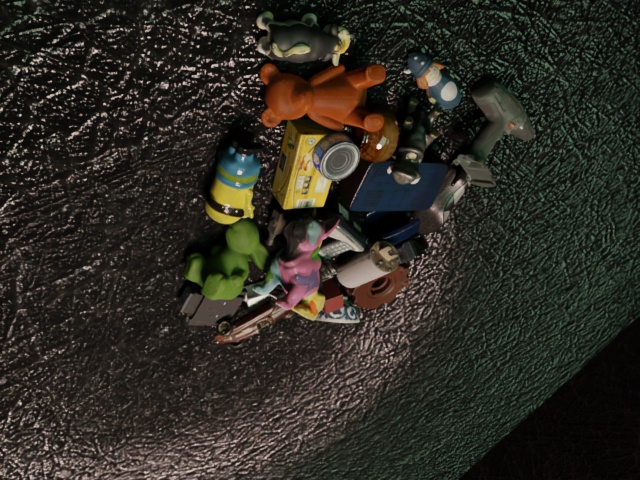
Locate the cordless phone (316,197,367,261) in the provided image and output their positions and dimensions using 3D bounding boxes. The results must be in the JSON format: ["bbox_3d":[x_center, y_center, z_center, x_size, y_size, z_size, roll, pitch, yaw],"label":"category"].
[{"bbox_3d":[-0.003,-0.004,1.207,0.184,0.089,0.146,-26,142,22],"label":"cordless phone"}]

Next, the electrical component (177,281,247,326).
[{"bbox_3d":[-0.245,0.135,1.198,0.134,0.058,0.114,10,121,-38],"label":"electrical component"}]

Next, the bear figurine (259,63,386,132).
[{"bbox_3d":[0.000,-0.250,0.932,0.196,0.132,0.120,-6,105,-33],"label":"bear figurine"}]

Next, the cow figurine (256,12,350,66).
[{"bbox_3d":[-0.013,-0.322,0.871,0.167,0.098,0.068,-8,127,-25],"label":"cow figurine"}]

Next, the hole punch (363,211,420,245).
[{"bbox_3d":[0.173,-0.023,1.281,0.142,0.092,0.115,-28,142,-11],"label":"hole punch"}]

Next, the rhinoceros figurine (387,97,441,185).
[{"bbox_3d":[0.181,-0.194,1.064,0.073,0.190,0.112,22,144,-6],"label":"rhinoceros figurine"}]

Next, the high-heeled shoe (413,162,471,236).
[{"bbox_3d":[0.309,-0.117,1.309,0.145,0.086,0.248,-47,172,-35],"label":"high-heeled shoe"}]

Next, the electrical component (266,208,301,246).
[{"bbox_3d":[-0.077,-0.042,1.128,0.078,0.045,0.102,-12,131,-41],"label":"electrical component"}]

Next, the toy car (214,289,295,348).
[{"bbox_3d":[-0.144,0.186,1.231,0.202,0.053,0.089,-30,148,-5],"label":"toy car"}]

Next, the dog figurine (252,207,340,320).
[{"bbox_3d":[-0.028,0.043,1.118,0.191,0.109,0.219,31,89,-50],"label":"dog figurine"}]

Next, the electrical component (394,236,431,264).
[{"bbox_3d":[0.213,0.030,1.339,0.075,0.047,0.119,-28,173,42],"label":"electrical component"}]

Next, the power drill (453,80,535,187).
[{"bbox_3d":[0.389,-0.221,1.180,0.231,0.086,0.207,37,82,-40],"label":"power drill"}]

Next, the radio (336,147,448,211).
[{"bbox_3d":[0.162,-0.133,1.179,0.229,0.073,0.131,-3,130,-31],"label":"radio"}]

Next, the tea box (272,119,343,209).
[{"bbox_3d":[-0.026,-0.148,1.051,0.098,0.068,0.169,-5,130,-30],"label":"tea box"}]

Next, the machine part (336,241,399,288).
[{"bbox_3d":[0.109,0.060,1.261,0.079,0.079,0.243,-4,164,-28],"label":"machine part"}]

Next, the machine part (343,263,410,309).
[{"bbox_3d":[0.152,0.108,1.415,0.179,0.056,0.179,-16,136,-16],"label":"machine part"}]

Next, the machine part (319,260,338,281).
[{"bbox_3d":[-0.001,0.082,1.273,0.084,0.039,0.139,-11,168,-16],"label":"machine part"}]

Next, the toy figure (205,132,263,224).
[{"bbox_3d":[-0.162,-0.111,0.997,0.089,0.082,0.180,3,133,-20],"label":"toy figure"}]

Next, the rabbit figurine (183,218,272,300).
[{"bbox_3d":[-0.170,0.035,1.108,0.159,0.121,0.170,18,103,-46],"label":"rabbit figurine"}]

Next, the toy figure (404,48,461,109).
[{"bbox_3d":[0.226,-0.316,1.056,0.154,0.058,0.064,29,72,-43],"label":"toy figure"}]
